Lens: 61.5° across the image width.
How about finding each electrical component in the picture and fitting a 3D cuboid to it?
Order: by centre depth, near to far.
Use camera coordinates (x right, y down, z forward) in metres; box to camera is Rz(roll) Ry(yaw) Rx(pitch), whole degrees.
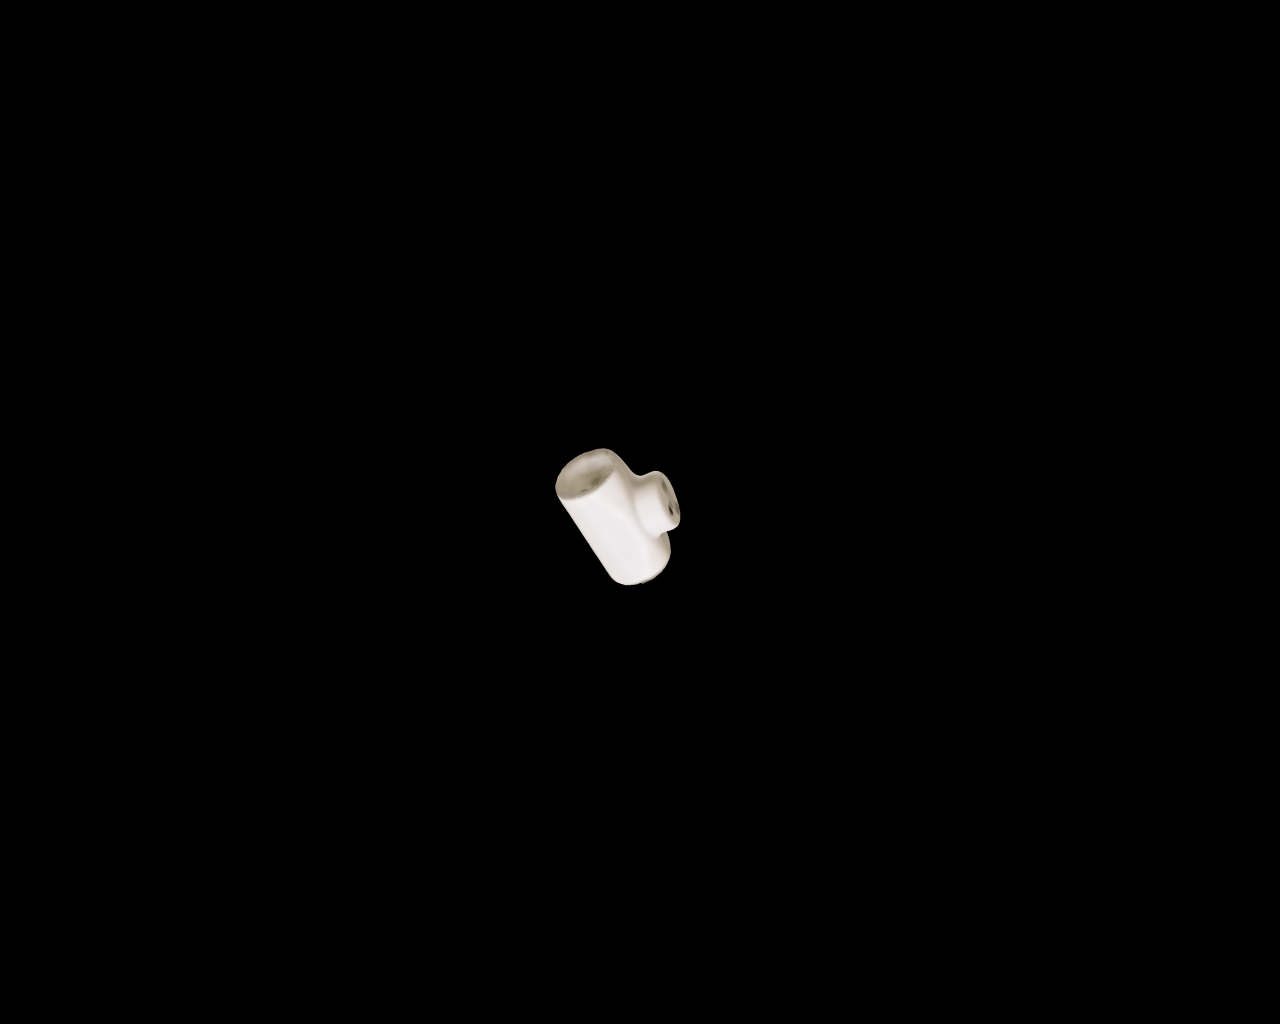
[{"bbox_3d":[0.001,-0.003,0.650,0.079,0.077,0.044,-21,36,16],"label":"electrical component"}]
